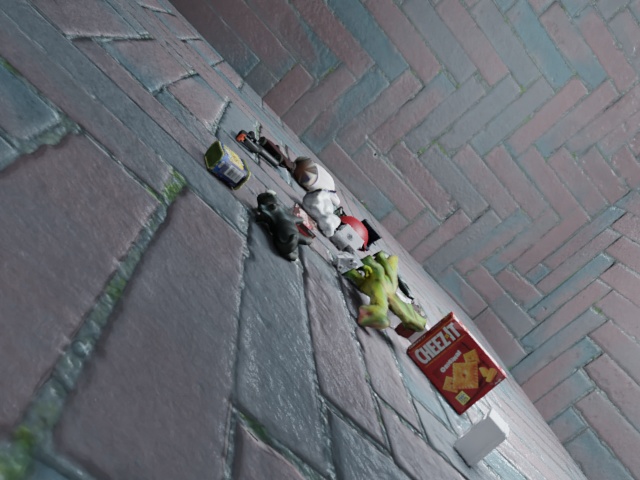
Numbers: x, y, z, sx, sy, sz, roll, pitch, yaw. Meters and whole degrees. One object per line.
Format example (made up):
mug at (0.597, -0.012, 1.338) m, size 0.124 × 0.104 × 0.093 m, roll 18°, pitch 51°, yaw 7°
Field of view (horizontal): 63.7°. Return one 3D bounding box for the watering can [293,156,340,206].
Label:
watering can at (-0.034, -0.272, 2.115) m, size 0.221 × 0.103 × 0.354 m, roll 34°, pitch 18°, yaw -51°

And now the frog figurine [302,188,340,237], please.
frog figurine at (0.005, -0.085, 1.698) m, size 0.137 × 0.122 × 0.160 m, roll 41°, pitch 45°, yaw -81°

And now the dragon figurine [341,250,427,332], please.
dragon figurine at (0.194, 0.147, 1.375) m, size 0.245 × 0.120 × 0.412 m, roll 55°, pitch 29°, yaw 16°
